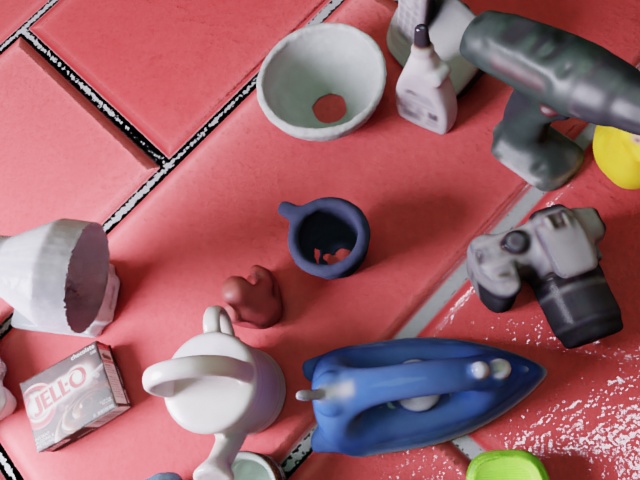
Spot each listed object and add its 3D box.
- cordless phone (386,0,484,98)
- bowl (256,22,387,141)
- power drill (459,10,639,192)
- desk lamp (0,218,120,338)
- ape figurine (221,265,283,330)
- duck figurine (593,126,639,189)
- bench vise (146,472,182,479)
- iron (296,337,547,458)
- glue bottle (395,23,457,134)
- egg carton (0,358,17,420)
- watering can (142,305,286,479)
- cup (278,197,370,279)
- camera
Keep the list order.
[{"bbox_3d":[0.142,-0.270,0.683,0.094,0.185,0.147,-39,68,-3],"label":"cordless phone"},{"bbox_3d":[0.007,-0.192,0.743,0.167,0.075,0.167,-4,70,10],"label":"bowl"},{"bbox_3d":[0.246,-0.137,0.601,0.076,0.209,0.229,-45,68,-6],"label":"power drill"},{"bbox_3d":[-0.315,0.048,0.649,0.203,0.214,0.118,2,71,13],"label":"desk lamp"},{"bbox_3d":[-0.085,0.065,0.661,0.078,0.092,0.076,-38,68,-3],"label":"ape figurine"},{"bbox_3d":[0.353,-0.119,0.639,0.077,0.086,0.104,-8,69,9],"label":"duck figurine"},{"bbox_3d":[-0.142,0.311,0.515,0.121,0.220,0.207,-46,68,-6],"label":"bench vise"},{"bbox_3d":[0.103,0.142,0.567,0.258,0.142,0.118,-12,69,7],"label":"iron"},{"bbox_3d":[0.122,-0.189,0.665,0.078,0.173,0.037,31,79,20],"label":"glue bottle"},{"bbox_3d":[-0.445,0.172,0.709,0.107,0.069,0.150,-31,67,0],"label":"egg carton"},{"bbox_3d":[-0.103,0.152,0.578,0.101,0.194,0.172,-30,67,0],"label":"watering can"},{"bbox_3d":[0.006,0.002,0.663,0.117,0.095,0.092,32,80,20],"label":"cup"},{"bbox_3d":[0.241,0.043,0.596,0.143,0.101,0.136,-20,68,4],"label":"camera"}]
